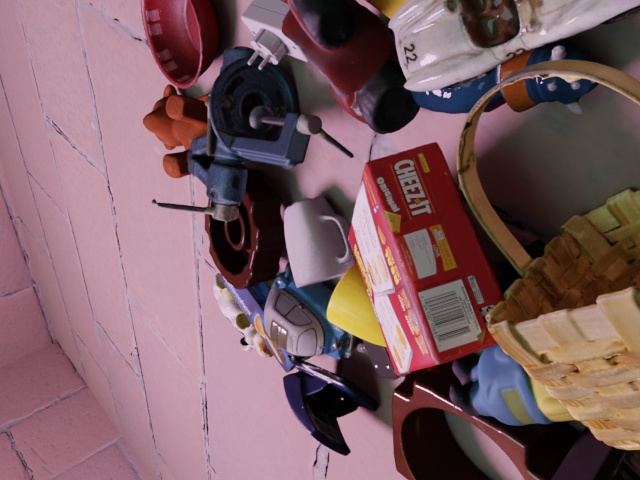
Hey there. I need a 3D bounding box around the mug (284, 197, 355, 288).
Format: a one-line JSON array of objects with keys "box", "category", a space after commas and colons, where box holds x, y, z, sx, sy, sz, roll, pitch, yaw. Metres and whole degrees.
[{"box": [-0.001, -0.002, 0.683, 0.109, 0.081, 0.107, -31, 77, 58], "category": "mug"}]

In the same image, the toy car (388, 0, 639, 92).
[{"box": [0.131, -0.157, 0.351, 0.202, 0.056, 0.073, -11, 95, 50], "category": "toy car"}]

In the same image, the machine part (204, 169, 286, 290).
[{"box": [-0.113, -0.018, 0.800, 0.180, 0.056, 0.179, 14, 108, 53], "category": "machine part"}]

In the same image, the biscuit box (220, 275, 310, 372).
[{"box": [-0.082, 0.111, 0.872, 0.203, 0.059, 0.062, 52, 143, 17], "category": "biscuit box"}]

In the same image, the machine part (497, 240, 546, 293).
[{"box": [0.188, 0.063, 0.519, 0.084, 0.039, 0.138, 49, 141, 12], "category": "machine part"}]

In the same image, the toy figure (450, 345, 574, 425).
[{"box": [0.208, 0.121, 0.472, 0.180, 0.089, 0.082, -25, 52, 41], "category": "toy figure"}]

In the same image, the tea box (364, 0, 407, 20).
[{"box": [0.048, -0.271, 0.459, 0.170, 0.068, 0.098, 45, 140, 23], "category": "tea box"}]

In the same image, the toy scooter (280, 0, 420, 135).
[{"box": [0.018, -0.182, 0.503, 0.075, 0.183, 0.135, -44, 49, 9], "category": "toy scooter"}]

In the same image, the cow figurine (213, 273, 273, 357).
[{"box": [-0.132, 0.136, 0.944, 0.167, 0.068, 0.098, 60, 150, 11], "category": "cow figurine"}]

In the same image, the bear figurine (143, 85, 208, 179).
[{"box": [-0.215, -0.172, 0.812, 0.196, 0.132, 0.120, 26, 114, 35], "category": "bear figurine"}]

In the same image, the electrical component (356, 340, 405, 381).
[{"box": [0.087, 0.157, 0.717, 0.094, 0.021, 0.063, -14, 100, 54], "category": "electrical component"}]

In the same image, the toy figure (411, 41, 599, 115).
[{"box": [0.145, -0.133, 0.431, 0.155, 0.064, 0.057, 10, 81, 44], "category": "toy figure"}]

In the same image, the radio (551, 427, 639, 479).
[{"box": [0.294, 0.263, 0.425, 0.230, 0.131, 0.073, 51, 145, 18], "category": "radio"}]

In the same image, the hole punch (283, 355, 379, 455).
[{"box": [0.005, 0.240, 0.781, 0.116, 0.092, 0.142, 16, 159, 45], "category": "hole punch"}]

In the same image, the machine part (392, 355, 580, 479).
[{"box": [0.181, 0.239, 0.596, 0.201, 0.087, 0.201, 21, 126, 43], "category": "machine part"}]

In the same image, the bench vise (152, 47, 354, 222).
[{"box": [-0.082, -0.120, 0.641, 0.241, 0.128, 0.223, 20, 92, 51], "category": "bench vise"}]

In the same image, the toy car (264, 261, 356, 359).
[{"box": [-0.026, 0.113, 0.767, 0.162, 0.103, 0.109, 40, 139, 33], "category": "toy car"}]
